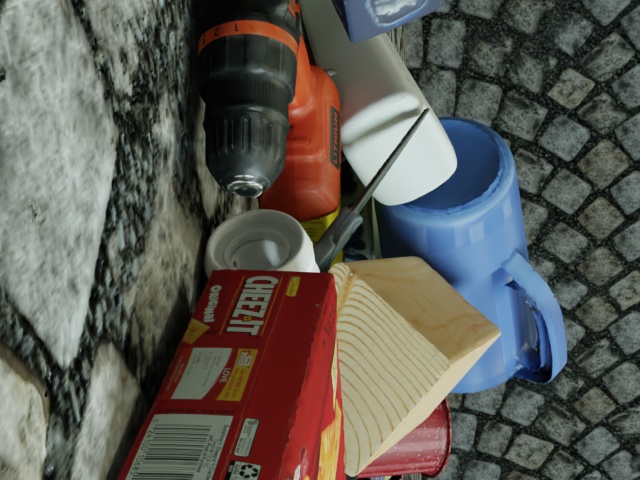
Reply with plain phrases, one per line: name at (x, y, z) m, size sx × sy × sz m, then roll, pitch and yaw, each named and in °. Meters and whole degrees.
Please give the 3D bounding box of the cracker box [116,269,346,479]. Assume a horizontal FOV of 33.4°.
cracker box at (-0.027, 0.146, 0.505) m, size 0.164 × 0.072 × 0.214 m, roll -73°, pitch 161°, yaw -57°

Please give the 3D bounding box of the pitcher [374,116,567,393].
pitcher at (0.120, 0.019, 0.879) m, size 0.243 × 0.149 × 0.145 m, roll 73°, pitch 13°, yaw -52°

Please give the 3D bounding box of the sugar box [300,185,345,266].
sugar box at (-0.005, 0.001, 0.812) m, size 0.093 × 0.048 × 0.176 m, roll -81°, pitch 166°, yaw -54°

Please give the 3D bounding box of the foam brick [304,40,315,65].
foam brick at (0.009, -0.128, 0.912) m, size 0.078 × 0.051 × 0.053 m, roll 75°, pitch 15°, yaw -61°

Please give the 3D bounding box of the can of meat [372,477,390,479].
can of meat at (0.050, 0.241, 1.151) m, size 0.102 × 0.057 × 0.084 m, roll 61°, pitch 31°, yaw -73°

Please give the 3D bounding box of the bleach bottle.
bleach bottle at (0.026, -0.146, 0.813) m, size 0.102 × 0.068 × 0.251 m, roll 51°, pitch 15°, yaw -45°

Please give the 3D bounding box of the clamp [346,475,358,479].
clamp at (-0.002, 0.154, 0.778) m, size 0.210 × 0.036 × 0.164 m, roll -94°, pitch 160°, yaw -60°

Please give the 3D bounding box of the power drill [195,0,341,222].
power drill at (-0.026, -0.081, 0.614) m, size 0.187 × 0.057 × 0.184 m, roll 72°, pitch 18°, yaw -66°

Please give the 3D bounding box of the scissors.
scissors at (0.010, 0.005, 0.693) m, size 0.201 × 0.016 × 0.096 m, roll -51°, pitch 167°, yaw -28°

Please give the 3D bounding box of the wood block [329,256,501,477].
wood block at (0.044, 0.072, 0.698) m, size 0.091 × 0.090 × 0.205 m, roll -50°, pitch 167°, yaw 12°

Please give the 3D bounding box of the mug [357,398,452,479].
mug at (0.052, 0.167, 0.902) m, size 0.093 × 0.081 × 0.117 m, roll -123°, pitch -142°, yaw -55°
